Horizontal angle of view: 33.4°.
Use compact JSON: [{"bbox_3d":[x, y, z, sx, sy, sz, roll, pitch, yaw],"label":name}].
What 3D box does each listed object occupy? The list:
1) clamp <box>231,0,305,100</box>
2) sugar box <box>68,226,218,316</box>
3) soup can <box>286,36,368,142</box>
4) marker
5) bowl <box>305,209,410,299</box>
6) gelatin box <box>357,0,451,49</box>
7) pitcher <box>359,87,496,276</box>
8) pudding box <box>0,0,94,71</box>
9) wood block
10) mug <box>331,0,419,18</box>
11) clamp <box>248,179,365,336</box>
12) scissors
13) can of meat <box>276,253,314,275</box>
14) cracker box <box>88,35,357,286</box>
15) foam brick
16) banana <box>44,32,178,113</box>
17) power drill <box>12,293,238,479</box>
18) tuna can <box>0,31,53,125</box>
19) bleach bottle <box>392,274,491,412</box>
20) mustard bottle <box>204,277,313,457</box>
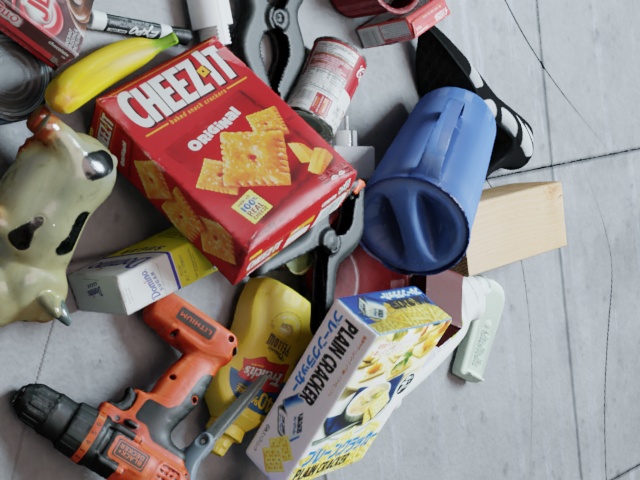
[{"bbox_3d":[-0.048,-0.249,1.181,0.164,0.036,0.210,-9,98,-41],"label":"clamp"},{"bbox_3d":[-0.150,0.019,1.056,0.175,0.094,0.048,-25,106,-39],"label":"sugar box"},{"bbox_3d":[0.004,-0.170,1.208,0.068,0.069,0.102,39,66,-35],"label":"soup can"},{"bbox_3d":[-0.180,-0.213,1.077,0.120,0.020,0.020,2,89,-42],"label":"marker"},{"bbox_3d":[0.034,0.040,1.236,0.161,0.055,0.162,11,75,-45],"label":"bowl"},{"bbox_3d":[0.100,-0.261,1.278,0.073,0.089,0.030,-39,114,-34],"label":"gelatin box"},{"bbox_3d":[0.135,-0.087,1.239,0.145,0.149,0.242,54,36,-21],"label":"pitcher"},{"bbox_3d":[-0.254,-0.224,0.973,0.090,0.039,0.113,38,40,-36],"label":"pudding box"},{"bbox_3d":[0.221,-0.017,1.388,0.205,0.090,0.091,-14,100,-41],"label":"wood block"},{"bbox_3d":[0.055,-0.314,1.243,0.093,0.082,0.117,-52,122,-28],"label":"mug"},{"bbox_3d":[-0.007,0.001,1.106,0.120,0.039,0.171,38,63,-41],"label":"clamp"},{"bbox_3d":[-0.137,0.206,1.078,0.201,0.096,0.016,-61,153,-29],"label":"scissors"},{"bbox_3d":[-0.058,-0.013,1.143,0.057,0.084,0.102,-48,120,-30],"label":"can of meat"},{"bbox_3d":[-0.094,-0.084,1.046,0.214,0.072,0.164,45,54,12],"label":"cracker box"},{"bbox_3d":[0.134,0.077,1.266,0.053,0.051,0.078,21,51,-17],"label":"foam brick"},{"bbox_3d":[-0.210,-0.158,1.003,0.037,0.070,0.197,57,35,-13],"label":"banana"},{"bbox_3d":[-0.179,0.142,1.038,0.184,0.057,0.187,36,62,-12],"label":"power drill"},{"bbox_3d":[-0.288,-0.148,0.972,0.085,0.034,0.086,0,91,-42],"label":"tuna can"},{"bbox_3d":[0.134,0.114,1.327,0.250,0.068,0.102,-30,98,-39],"label":"bleach bottle"},{"bbox_3d":[-0.073,0.142,1.149,0.096,0.058,0.191,39,66,-34],"label":"mustard bottle"}]
